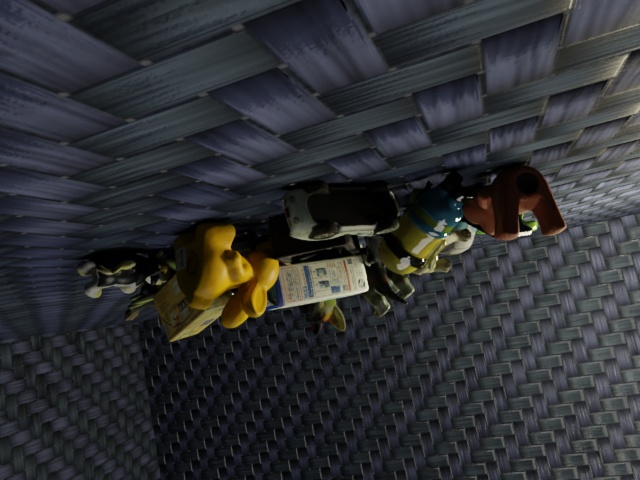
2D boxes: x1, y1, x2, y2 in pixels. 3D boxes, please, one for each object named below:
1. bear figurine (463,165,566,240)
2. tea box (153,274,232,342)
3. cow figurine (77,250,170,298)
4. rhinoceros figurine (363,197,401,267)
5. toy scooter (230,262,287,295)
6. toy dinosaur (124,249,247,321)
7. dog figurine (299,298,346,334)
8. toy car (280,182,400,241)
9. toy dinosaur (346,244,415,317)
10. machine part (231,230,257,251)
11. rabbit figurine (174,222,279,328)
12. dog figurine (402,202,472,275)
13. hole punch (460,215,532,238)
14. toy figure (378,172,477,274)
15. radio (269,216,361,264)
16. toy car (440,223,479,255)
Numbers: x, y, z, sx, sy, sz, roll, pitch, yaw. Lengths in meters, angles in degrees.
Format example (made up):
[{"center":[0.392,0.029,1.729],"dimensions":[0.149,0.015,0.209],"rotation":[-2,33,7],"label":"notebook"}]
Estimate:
[{"center":[0.308,-0.048,0.922],"dimensions":[0.120,0.132,0.196],"rotation":[-5,165,-12],"label":"bear figurine"},{"center":[-0.236,0.112,0.990],"dimensions":[0.068,0.098,0.169],"rotation":[-12,164,-41],"label":"tea box"},{"center":[-0.325,0.051,0.945],"dimensions":[0.098,0.068,0.167],"rotation":[-25,166,39],"label":"cow figurine"},{"center":[0.113,-0.007,0.982],"dimensions":[0.073,0.112,0.190],"rotation":[-13,165,-2],"label":"rhinoceros figurine"},{"center":[-0.147,0.082,1.055],"dimensions":[0.184,0.075,0.135],"rotation":[-24,146,2],"label":"toy scooter"},{"center":[-0.293,0.092,1.161],"dimensions":[0.471,0.105,0.198],"rotation":[-28,161,28],"label":"toy dinosaur"},{"center":[0.016,0.095,1.194],"dimensions":[0.109,0.219,0.191],"rotation":[-12,173,32],"label":"dog figurine"},{"center":[0.037,-0.041,0.751],"dimensions":[0.201,0.073,0.056],"rotation":[-5,167,-40],"label":"toy car"},{"center":[0.117,0.077,1.293],"dimensions":[0.131,0.192,0.405],"rotation":[-44,178,-10],"label":"toy dinosaur"},{"center":[-0.182,0.011,0.960],"dimensions":[0.139,0.039,0.084],"rotation":[-9,167,-6],"label":"machine part"},{"center":[-0.132,0.053,0.867],"dimensions":[0.122,0.162,0.173],"rotation":[-30,157,38],"label":"rabbit figurine"},{"center":[0.179,0.000,1.013],"dimensions":[0.190,0.121,0.172],"rotation":[5,119,-56],"label":"dog figurine"},{"center":[0.364,-0.064,1.094],"dimensions":[0.142,0.092,0.116],"rotation":[-10,-157,-27],"label":"hole punch"},{"center":[0.160,-0.023,0.837],"dimensions":[0.089,0.082,0.180],"rotation":[9,132,-30],"label":"toy figure"},{"center":[-0.002,-0.003,0.974],"dimensions":[0.131,0.073,0.229],"rotation":[-11,174,8],"label":"radio"},{"center":[0.290,-0.017,1.212],"dimensions":[0.109,0.103,0.161],"rotation":[-7,170,-25],"label":"toy car"}]
